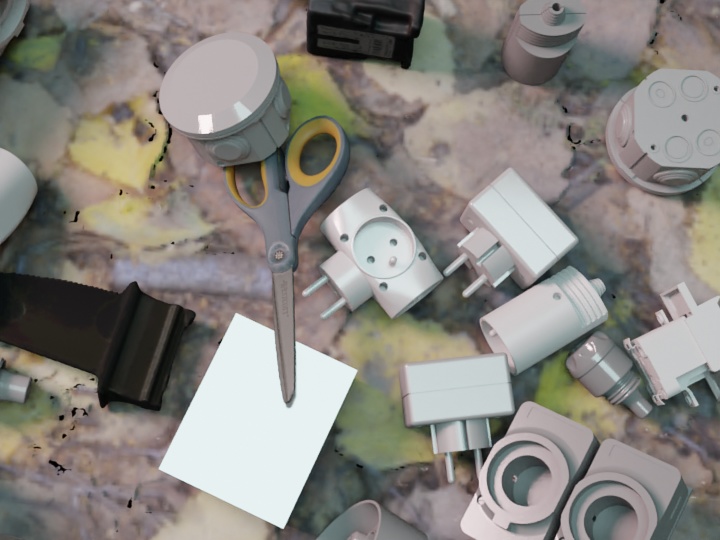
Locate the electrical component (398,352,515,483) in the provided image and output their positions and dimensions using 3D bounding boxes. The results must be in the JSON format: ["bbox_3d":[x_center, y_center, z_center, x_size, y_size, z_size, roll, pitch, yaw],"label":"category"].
[{"bbox_3d":[0.063,0.096,0.683,0.066,0.047,0.076,-6,80,-4],"label":"electrical component"}]

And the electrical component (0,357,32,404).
[{"bbox_3d":[-0.240,0.069,0.677,0.062,0.048,0.048,14,79,-9],"label":"electrical component"}]

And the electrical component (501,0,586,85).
[{"bbox_3d":[0.122,-0.158,0.716,0.043,0.081,0.043,0,79,-2],"label":"electrical component"}]

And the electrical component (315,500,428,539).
[{"bbox_3d":[-0.004,0.187,0.639,0.064,0.099,0.099,27,79,-3],"label":"electrical component"}]

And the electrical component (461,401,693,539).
[{"bbox_3d":[0.106,0.185,0.640,0.105,0.060,0.186,23,78,29],"label":"electrical component"}]

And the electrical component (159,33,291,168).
[{"bbox_3d":[-0.085,-0.110,0.700,0.080,0.051,0.080,-8,59,14],"label":"electrical component"}]

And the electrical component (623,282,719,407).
[{"bbox_3d":[0.211,0.053,0.700,0.064,0.042,0.081,-25,81,-5],"label":"electrical component"}]

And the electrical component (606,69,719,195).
[{"bbox_3d":[0.210,-0.094,0.723,0.080,0.051,0.080,0,79,-2],"label":"electrical component"}]

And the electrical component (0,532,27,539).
[{"bbox_3d":[-0.152,0.241,0.593,0.060,0.105,0.186,-42,67,-6],"label":"electrical component"}]

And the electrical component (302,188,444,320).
[{"bbox_3d":[0.000,0.000,0.699,0.079,0.044,0.077,-38,83,-9],"label":"electrical component"}]

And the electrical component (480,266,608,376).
[{"bbox_3d":[0.124,0.030,0.700,0.081,0.043,0.043,-30,82,-8],"label":"electrical component"}]

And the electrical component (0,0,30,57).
[{"bbox_3d":[-0.279,-0.137,0.691,0.062,0.089,0.150,26,79,3],"label":"electrical component"}]

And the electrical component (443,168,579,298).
[{"bbox_3d":[0.090,-0.014,0.705,0.077,0.047,0.065,-41,83,-9],"label":"electrical component"}]

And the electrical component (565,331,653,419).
[{"bbox_3d":[0.165,0.071,0.698,0.035,0.035,0.061,-44,87,-9],"label":"electrical component"}]

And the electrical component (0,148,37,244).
[{"bbox_3d":[-0.261,-0.040,0.691,0.079,0.043,0.077,5,45,32],"label":"electrical component"}]
